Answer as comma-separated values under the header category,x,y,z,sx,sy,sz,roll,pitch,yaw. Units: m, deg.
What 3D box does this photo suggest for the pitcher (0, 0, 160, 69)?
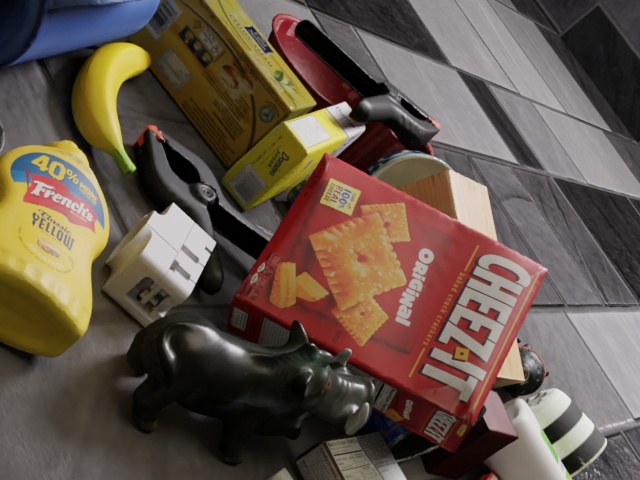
category,x,y,z,sx,sy,sz,roll,pitch,yaw
pitcher,-0.216,-0.213,0.883,0.149,0.145,0.242,48,22,1

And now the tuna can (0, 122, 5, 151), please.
category,x,y,z,sx,sy,sz,roll,pitch,yaw
tuna can,-0.265,-0.079,0.738,0.086,0.034,0.086,38,28,-24

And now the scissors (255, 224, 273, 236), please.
category,x,y,z,sx,sy,sz,roll,pitch,yaw
scissors,-0.007,0.001,1.019,0.201,0.016,0.096,41,62,-14

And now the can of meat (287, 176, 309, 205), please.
category,x,y,z,sx,sy,sz,roll,pitch,yaw
can of meat,0.023,-0.025,1.111,0.084,0.058,0.101,56,26,18

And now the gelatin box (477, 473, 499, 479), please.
category,x,y,z,sx,sy,sz,roll,pitch,yaw
gelatin box,0.165,0.266,0.975,0.089,0.030,0.073,51,26,5

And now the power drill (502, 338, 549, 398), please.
category,x,y,z,sx,sy,sz,roll,pitch,yaw
power drill,0.179,0.088,1.167,0.188,0.057,0.184,57,5,11

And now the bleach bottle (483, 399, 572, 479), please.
category,x,y,z,sx,sy,sz,roll,pitch,yaw
bleach bottle,0.242,0.280,1.041,0.251,0.068,0.102,56,6,1

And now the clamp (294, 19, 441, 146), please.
category,x,y,z,sx,sy,sz,roll,pitch,yaw
clamp,0.069,-0.149,1.180,0.209,0.036,0.165,29,25,-39

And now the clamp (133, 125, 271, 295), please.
category,x,y,z,sx,sy,sz,roll,pitch,yaw
clamp,-0.099,-0.028,0.935,0.120,0.039,0.171,1,53,-59

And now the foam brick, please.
category,x,y,z,sx,sy,sz,roll,pitch,yaw
foam brick,0.132,0.177,0.988,0.051,0.078,0.053,20,37,-44

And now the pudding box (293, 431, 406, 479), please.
category,x,y,z,sx,sy,sz,roll,pitch,yaw
pudding box,0.039,0.208,0.838,0.089,0.039,0.113,6,48,-56

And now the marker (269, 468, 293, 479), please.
category,x,y,z,sx,sy,sz,roll,pitch,yaw
marker,0.002,0.222,0.781,0.121,0.020,0.020,54,25,7

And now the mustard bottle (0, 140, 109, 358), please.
category,x,y,z,sx,sy,sz,roll,pitch,yaw
mustard bottle,-0.192,-0.012,0.737,0.096,0.058,0.191,37,28,-25

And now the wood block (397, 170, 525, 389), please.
category,x,y,z,sx,sy,sz,roll,pitch,yaw
wood block,0.128,0.047,1.069,0.090,0.091,0.206,16,61,-54

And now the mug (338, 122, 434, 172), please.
category,x,y,z,sx,sy,sz,roll,pitch,yaw
mug,0.074,-0.111,1.284,0.093,0.082,0.117,32,31,-33

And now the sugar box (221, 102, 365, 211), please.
category,x,y,z,sx,sy,sz,roll,pitch,yaw
sugar box,-0.022,-0.087,1.079,0.048,0.093,0.176,52,25,5

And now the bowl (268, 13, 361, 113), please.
category,x,y,z,sx,sy,sz,roll,pitch,yaw
bowl,-0.015,-0.193,1.282,0.162,0.055,0.162,38,28,-24

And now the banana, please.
category,x,y,z,sx,sy,sz,roll,pitch,yaw
banana,-0.186,-0.132,0.944,0.069,0.037,0.198,55,20,-34

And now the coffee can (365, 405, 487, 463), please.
category,x,y,z,sx,sy,sz,roll,pitch,yaw
coffee can,0.069,0.112,0.943,0.102,0.103,0.140,11,45,-53

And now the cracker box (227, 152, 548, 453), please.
category,x,y,z,sx,sy,sz,roll,pitch,yaw
cracker box,0.055,0.047,0.876,0.214,0.072,0.164,28,61,8
